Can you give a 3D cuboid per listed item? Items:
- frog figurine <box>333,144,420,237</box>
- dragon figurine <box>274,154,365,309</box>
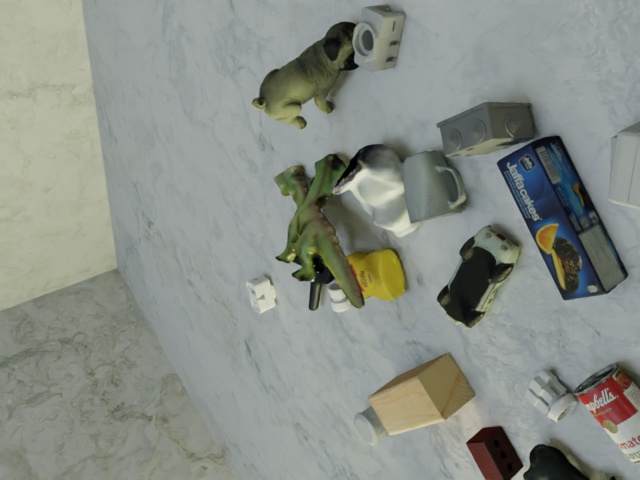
[{"bbox_3d":[0.117,-0.087,0.893,0.159,0.125,0.135,31,138,-9],"label":"frog figurine"},{"bbox_3d":[0.003,-0.052,1.029,0.415,0.122,0.240,33,119,55],"label":"dragon figurine"}]
